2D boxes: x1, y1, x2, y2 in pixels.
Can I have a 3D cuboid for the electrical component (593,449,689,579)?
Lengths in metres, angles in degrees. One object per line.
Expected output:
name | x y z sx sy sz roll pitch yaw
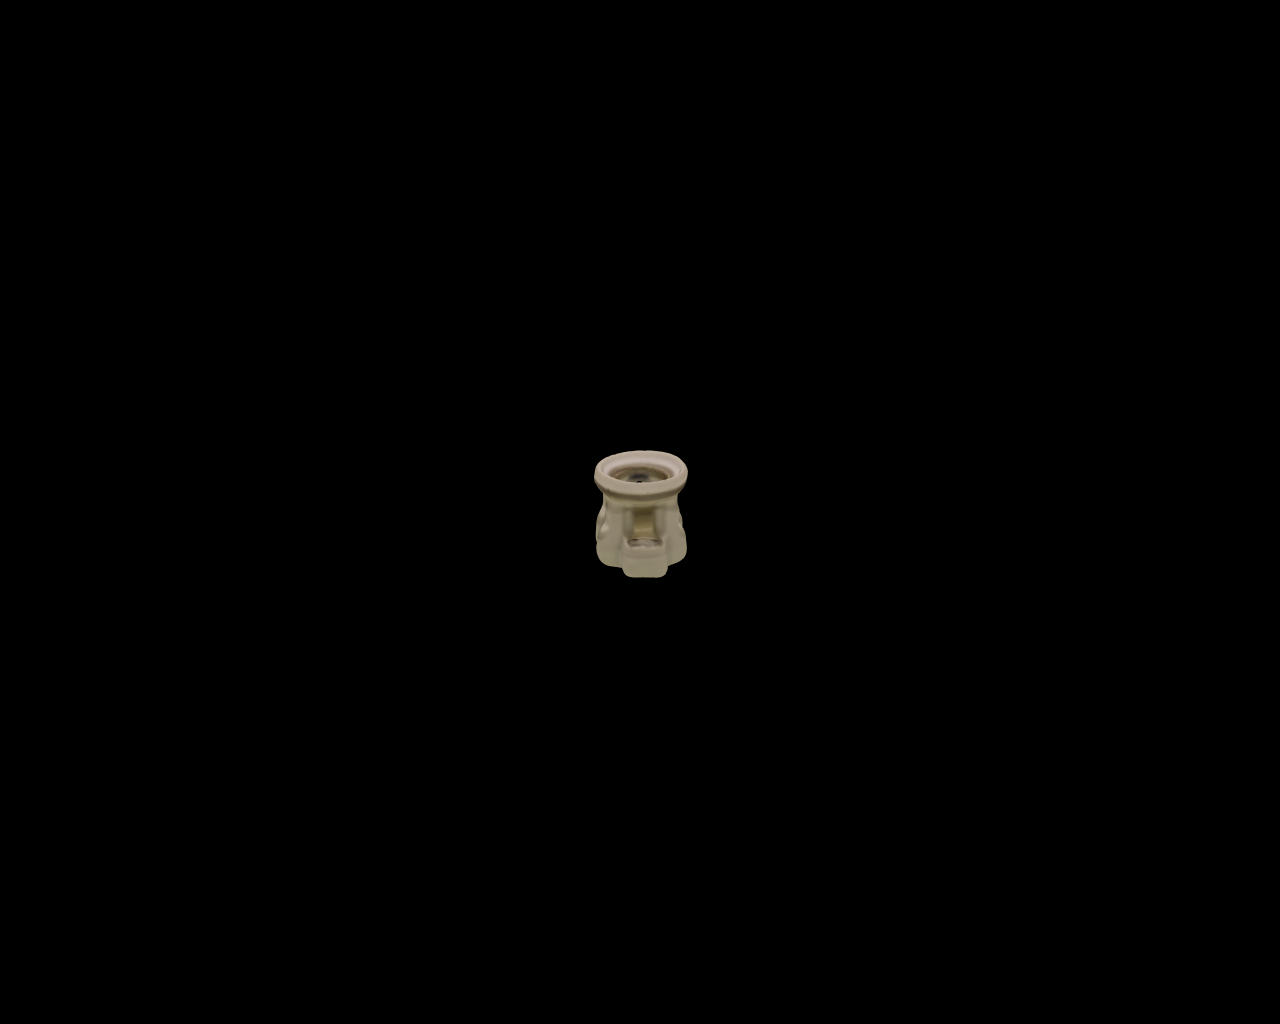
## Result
electrical component | 0.001 -0.003 0.650 0.058 0.056 0.078 -1 24 -3
